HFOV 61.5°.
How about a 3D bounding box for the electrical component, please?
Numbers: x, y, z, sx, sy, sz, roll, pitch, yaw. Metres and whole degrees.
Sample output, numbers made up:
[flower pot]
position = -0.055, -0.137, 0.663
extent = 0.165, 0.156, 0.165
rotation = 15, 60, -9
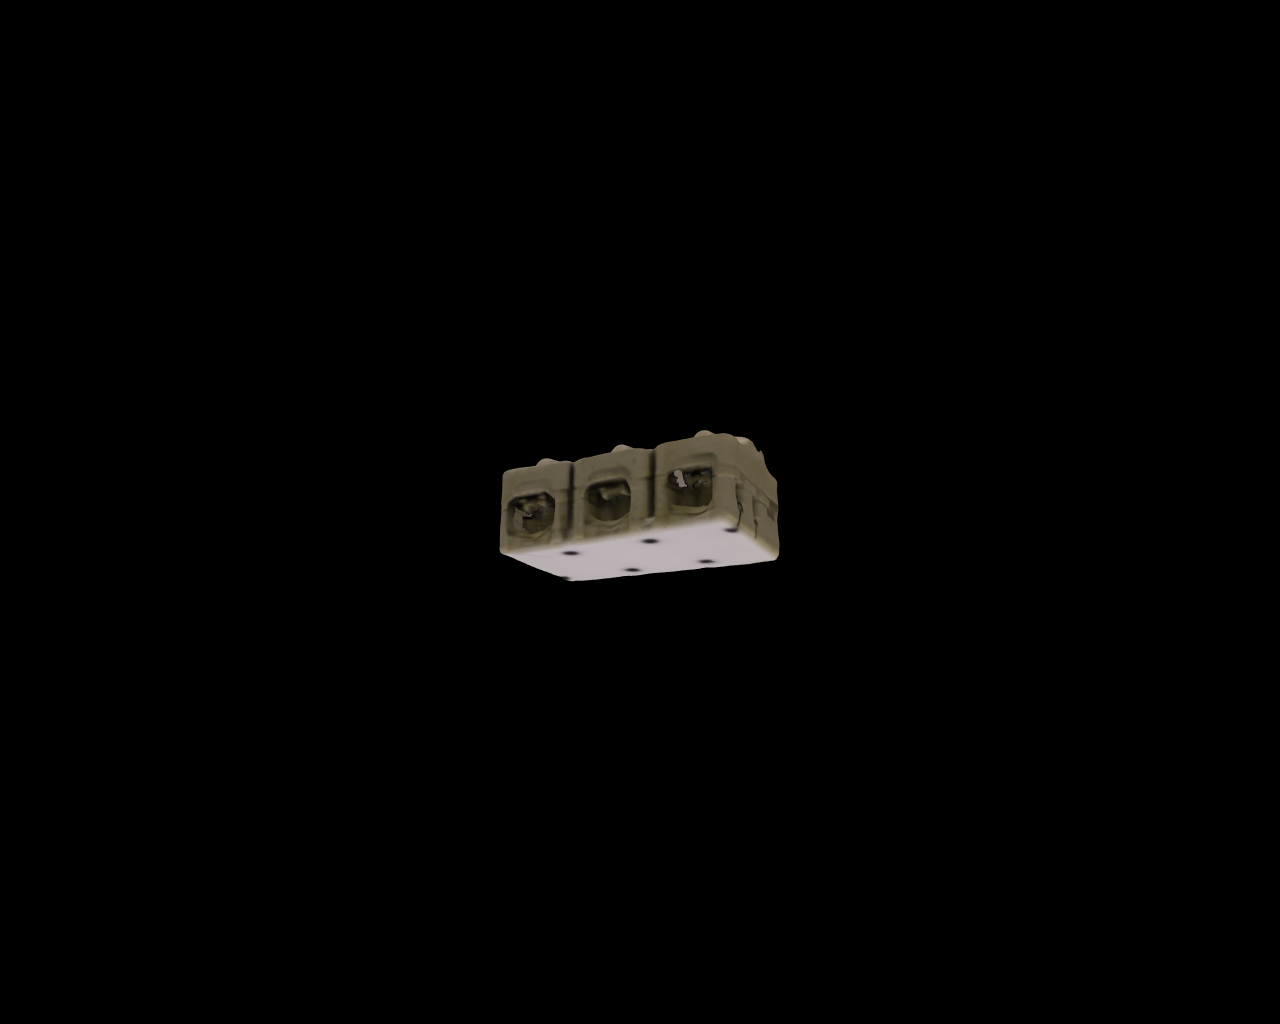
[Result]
[electrical component]
position = 0.001, -0.003, 0.650
extent = 0.150, 0.062, 0.089
rotation = -8, -19, 24
